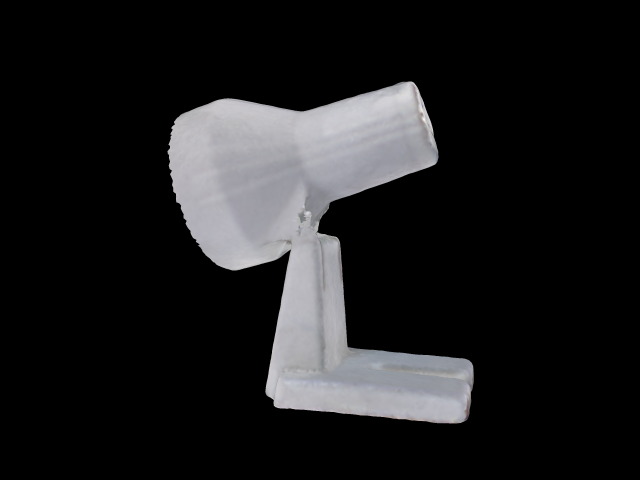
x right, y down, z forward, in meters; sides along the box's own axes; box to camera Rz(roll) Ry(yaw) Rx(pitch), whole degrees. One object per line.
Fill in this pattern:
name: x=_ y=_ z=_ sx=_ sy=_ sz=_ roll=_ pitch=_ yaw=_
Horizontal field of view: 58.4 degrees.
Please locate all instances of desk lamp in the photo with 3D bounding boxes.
desk lamp: x=0.004 y=0.001 z=0.400 sx=0.202 sy=0.213 sz=0.118 roll=1 pitch=4 yaw=16
